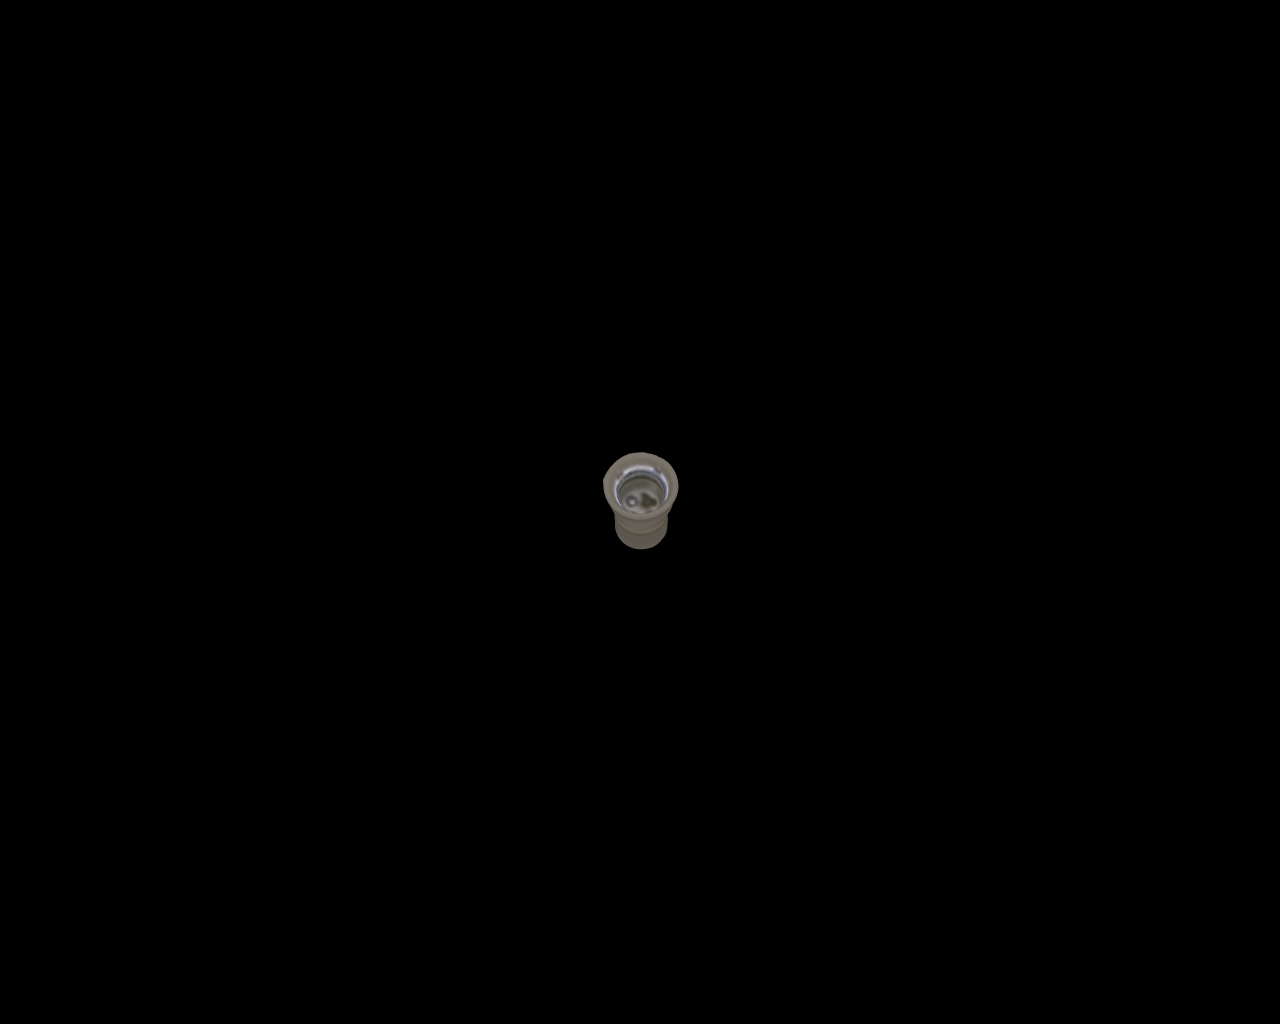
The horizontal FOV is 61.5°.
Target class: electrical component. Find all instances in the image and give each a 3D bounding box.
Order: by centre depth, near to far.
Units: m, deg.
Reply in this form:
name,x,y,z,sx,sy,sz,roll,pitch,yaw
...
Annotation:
name,x,y,z,sx,sy,sz,roll,pitch,yaw
electrical component,0.001,-0.003,0.650,0.044,0.044,0.065,0,-25,0
